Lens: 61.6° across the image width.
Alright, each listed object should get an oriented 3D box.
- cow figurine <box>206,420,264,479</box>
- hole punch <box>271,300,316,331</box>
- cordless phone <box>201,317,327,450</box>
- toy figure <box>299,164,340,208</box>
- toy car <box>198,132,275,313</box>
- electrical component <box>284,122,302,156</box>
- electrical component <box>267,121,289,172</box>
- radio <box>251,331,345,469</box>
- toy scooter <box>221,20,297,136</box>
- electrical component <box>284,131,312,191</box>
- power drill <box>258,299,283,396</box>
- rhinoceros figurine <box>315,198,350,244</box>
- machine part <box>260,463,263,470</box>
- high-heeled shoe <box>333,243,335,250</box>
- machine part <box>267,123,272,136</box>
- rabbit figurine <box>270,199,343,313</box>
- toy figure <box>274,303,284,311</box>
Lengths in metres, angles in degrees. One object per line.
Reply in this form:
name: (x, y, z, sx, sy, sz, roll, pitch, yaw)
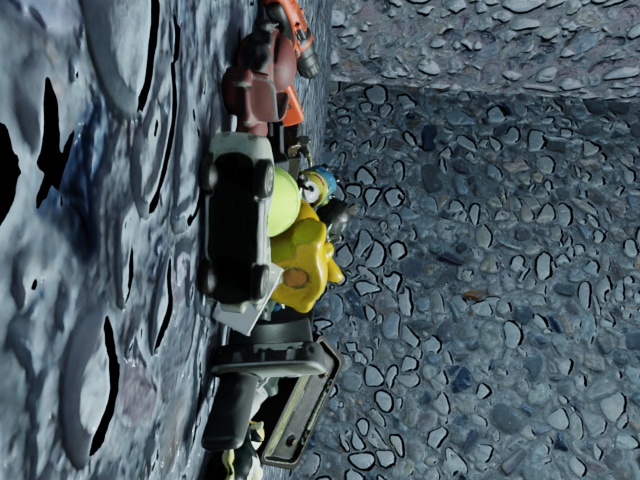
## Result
cow figurine: (-0.117, 0.298, 0.746, 0.167, 0.068, 0.098, -83, 172, -63)
hole punch: (-0.072, 0.161, 1.075, 0.142, 0.116, 0.092, -82, -176, -50)
cordless phone: (-0.067, 0.179, 0.656, 0.184, 0.147, 0.088, -85, 171, -66)
toy figure: (-0.022, -0.093, 1.030, 0.180, 0.082, 0.089, -38, 150, -63)
toy car: (-0.090, -0.015, 0.582, 0.056, 0.074, 0.201, -76, 171, -72)
electrical component: (-0.067, -0.186, 1.048, 0.114, 0.058, 0.134, 89, 6, -55)
electrical component: (-0.075, -0.115, 0.769, 0.119, 0.048, 0.075, 94, -23, -45)
radio: (-0.048, 0.279, 0.949, 0.229, 0.073, 0.131, -62, 143, -17)
toy scooter: (-0.075, -0.190, 0.638, 0.135, 0.075, 0.184, 85, 15, -73)
electrical component: (-0.043, -0.120, 0.820, 0.102, 0.045, 0.078, 100, -26, -48)
power drill: (-0.090, 0.131, 0.861, 0.232, 0.086, 0.207, -66, 165, -78)
rhinoceros figurine: (-0.002, -0.003, 0.943, 0.112, 0.073, 0.190, -37, -172, 42)
machine part: (-0.102, 0.327, 1.022, 0.079, 0.079, 0.243, -66, 160, -83)
high-heeled shoe: (-0.031, -0.068, 1.105, 0.086, 0.145, 0.249, 94, 4, -47)
machine part: (-0.083, -0.188, 0.871, 0.084, 0.039, 0.138, 27, 69, -82)
rabbit figurine: (-0.026, 0.011, 0.790, 0.162, 0.122, 0.173, 57, 18, -34)
toy figure: (-0.089, 0.059, 0.998, 0.064, 0.058, 0.154, -101, -164, -79)
